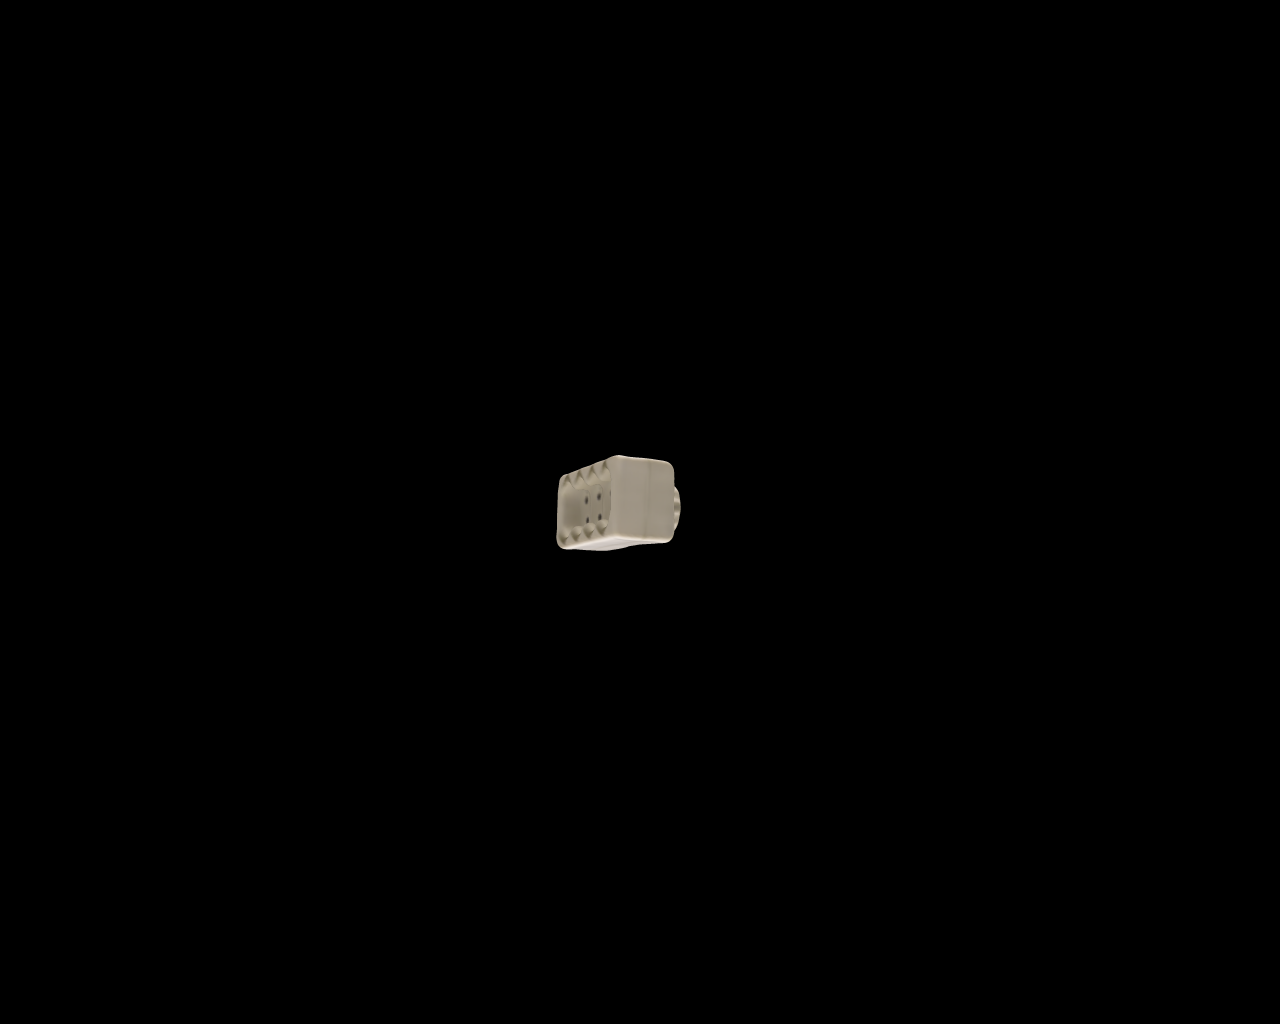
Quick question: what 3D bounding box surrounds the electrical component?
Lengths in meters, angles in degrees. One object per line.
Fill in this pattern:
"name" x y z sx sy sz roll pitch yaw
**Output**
"electrical component" 0.001 -0.003 0.650 0.076 0.047 0.083 4 -8 -27
